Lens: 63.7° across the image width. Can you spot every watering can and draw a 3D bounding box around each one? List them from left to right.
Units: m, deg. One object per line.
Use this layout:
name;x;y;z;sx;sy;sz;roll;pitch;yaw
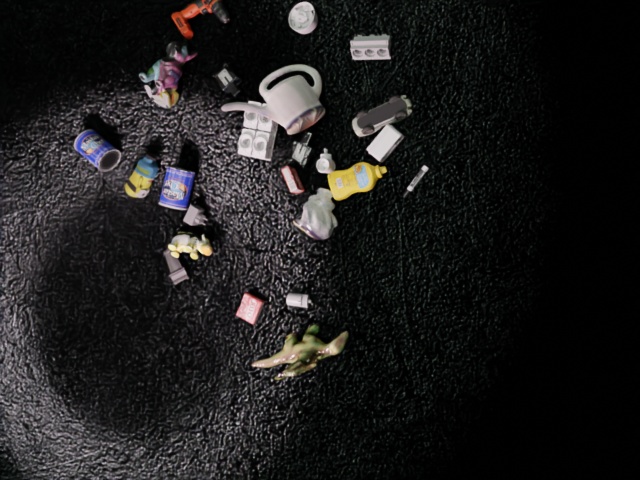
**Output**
watering can;-0.130;-0.446;1.708;0.350;0.103;0.225;-33;83;-13

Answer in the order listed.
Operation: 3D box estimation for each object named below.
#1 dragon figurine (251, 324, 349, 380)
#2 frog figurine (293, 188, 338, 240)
dragon figurine;-0.080;0.379;1.657;0.408;0.244;0.122;-26;89;14
frog figurine;0.005;-0.085;1.697;0.136;0.124;0.159;35;93;-19
